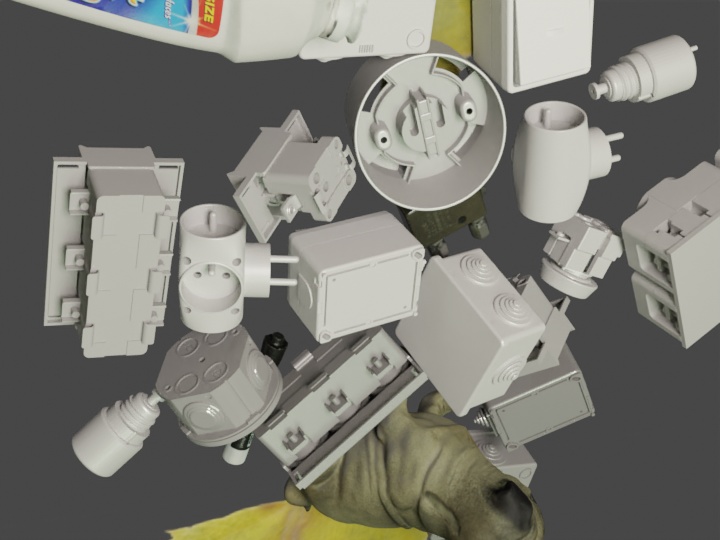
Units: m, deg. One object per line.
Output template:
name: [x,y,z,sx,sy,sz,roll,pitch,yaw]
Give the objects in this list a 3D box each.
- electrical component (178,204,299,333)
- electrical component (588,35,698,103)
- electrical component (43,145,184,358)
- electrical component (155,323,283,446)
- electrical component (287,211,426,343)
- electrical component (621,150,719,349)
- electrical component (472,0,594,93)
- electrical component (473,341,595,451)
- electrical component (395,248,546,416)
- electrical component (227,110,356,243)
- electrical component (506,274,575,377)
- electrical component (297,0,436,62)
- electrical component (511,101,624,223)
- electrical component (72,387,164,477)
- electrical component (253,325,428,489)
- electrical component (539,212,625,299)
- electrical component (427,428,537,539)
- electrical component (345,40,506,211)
electrical component: [-0.081,0.000,0.720,0.079,0.044,0.077,1,125,-7]
electrical component: [0.198,-0.137,0.756,0.078,0.040,0.040,-20,130,-10]
electrical component: [-0.153,-0.009,0.674,0.079,0.063,0.121,-2,125,-24]
electrical component: [-0.099,0.079,0.756,0.080,0.080,0.051,-30,126,-1]
electrical component: [0.000,0.000,0.758,0.096,0.061,0.061,-15,130,-24]
electrical component: [0.294,-0.041,0.837,0.186,0.060,0.105,-36,133,-13]
electrical component: [0.110,-0.168,0.679,0.062,0.061,0.096,-17,130,-13]
electrical component: [0.136,0.100,0.896,0.096,0.061,0.061,-24,132,4]
electrical component: [0.081,0.044,0.793,0.048,0.099,0.099,-16,145,-34]
electrical component: [-0.041,-0.059,0.680,0.081,0.064,0.042,-61,143,-32]
electrical component: [0.128,0.042,0.836,0.042,0.081,0.063,-22,112,39]
electrical component: [0.000,-0.173,0.632,0.100,0.048,0.099,-7,126,-19]
electrical component: [0.154,-0.081,0.774,0.079,0.044,0.077,-14,129,-15]
electrical component: [-0.171,0.114,0.773,0.078,0.040,0.040,-42,131,9]
electrical component: [-0.020,0.092,0.793,0.121,0.079,0.063,-41,120,-3]
electrical component: [0.170,-0.012,0.834,0.066,0.048,0.055,15,110,-33]
electrical component: [0.100,0.189,0.949,0.100,0.048,0.099,0,124,-26]
electrical component: [0.040,-0.096,0.694,0.099,0.064,0.099,-9,126,-12]
